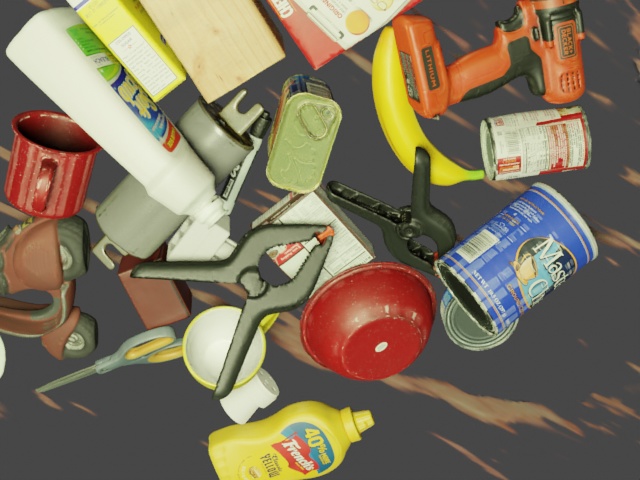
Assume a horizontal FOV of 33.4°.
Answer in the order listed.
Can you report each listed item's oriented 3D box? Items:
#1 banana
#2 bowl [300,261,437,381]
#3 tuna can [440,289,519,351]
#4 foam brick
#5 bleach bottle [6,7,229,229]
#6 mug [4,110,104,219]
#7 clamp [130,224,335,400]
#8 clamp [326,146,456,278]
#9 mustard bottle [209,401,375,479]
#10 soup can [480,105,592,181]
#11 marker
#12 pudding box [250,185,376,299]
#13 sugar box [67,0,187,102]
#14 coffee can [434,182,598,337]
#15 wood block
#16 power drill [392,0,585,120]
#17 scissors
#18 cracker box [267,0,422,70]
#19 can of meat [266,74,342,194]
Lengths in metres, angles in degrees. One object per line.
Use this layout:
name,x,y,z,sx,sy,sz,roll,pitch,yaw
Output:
banana,0.097,-0.126,1.117,0.069,0.037,0.197,-38,114,-7
bowl,0.061,0.104,1.183,0.162,0.055,0.162,-8,126,-11
tuna can,0.180,0.081,1.214,0.086,0.034,0.086,-1,114,-3
foam brick,-0.179,0.050,1.165,0.051,0.053,0.078,-22,113,5
bleach bottle,-0.182,-0.112,1.026,0.068,0.102,0.251,-43,92,18
mug,-0.272,-0.069,1.073,0.093,0.117,0.082,13,118,-14
clamp,-0.070,0.057,1.113,0.210,0.036,0.164,-27,91,-6
clamp,0.085,-0.021,1.151,0.120,0.039,0.171,-9,128,26
mustard bottle,-0.028,0.241,1.258,0.191,0.058,0.096,-21,114,5
soup can,0.225,-0.101,1.117,0.102,0.068,0.068,-8,114,0
marker,-0.080,-0.082,1.130,0.020,0.020,0.121,22,111,-13
pudding box,-0.008,0.002,1.163,0.090,0.039,0.113,-38,113,12
sugar box,-0.196,-0.222,1.019,0.048,0.093,0.176,-34,112,10
coffee can,0.207,0.020,1.132,0.140,0.103,0.102,-37,112,-6
wood block,-0.124,-0.248,1.014,0.090,0.091,0.206,-30,112,9
power drill,0.170,-0.208,1.057,0.187,0.057,0.184,-16,109,-8
scissors,-0.226,0.142,1.216,0.202,0.016,0.096,-29,153,33
cracker box,0.038,-0.293,1.017,0.214,0.072,0.164,-32,112,11
can of meat,-0.019,-0.111,1.086,0.057,0.084,0.102,14,112,-10
